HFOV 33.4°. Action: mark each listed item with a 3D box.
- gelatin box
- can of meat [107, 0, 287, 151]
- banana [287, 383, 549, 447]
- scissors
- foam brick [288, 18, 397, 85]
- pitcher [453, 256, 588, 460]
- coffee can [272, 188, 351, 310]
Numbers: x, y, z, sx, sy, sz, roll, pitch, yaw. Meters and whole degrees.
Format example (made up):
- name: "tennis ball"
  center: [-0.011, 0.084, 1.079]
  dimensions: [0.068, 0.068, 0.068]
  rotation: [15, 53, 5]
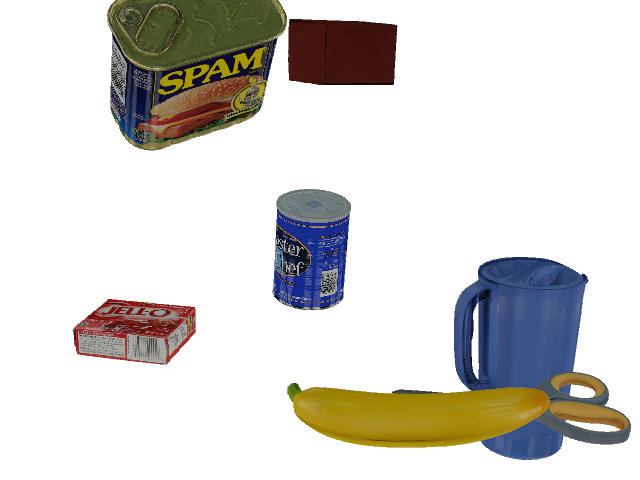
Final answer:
- name: "gelatin box"
  center: [-0.166, 0.080, 0.959]
  dimensions: [0.089, 0.030, 0.073]
  rotation: [5, 18, 13]
- name: "can of meat"
  center: [-0.078, -0.107, 0.649]
  dimensions: [0.102, 0.057, 0.084]
  rotation: [-20, -25, -23]
- name: "banana"
  center: [0.062, 0.121, 0.766]
  dimensions: [0.198, 0.037, 0.069]
  rotation: [2, 28, 15]
- name: "scissors"
  center: [0.170, 0.133, 0.934]
  dimensions: [0.202, 0.016, 0.096]
  rotation: [13, 29, 11]
- name: "foam brick"
  center: [0.018, -0.157, 0.893]
  dimensions: [0.078, 0.051, 0.053]
  rotation: [-6, 16, -36]
- name: "pitcher"
  center: [0.251, 0.150, 1.352]
  dimensions: [0.149, 0.243, 0.144]
  rotation: [6, 16, 18]
- name: "coffee can"
  center: [-0.013, 0.012, 1.489]
  dimensions: [0.103, 0.140, 0.103]
  rotation: [3, 25, -2]
